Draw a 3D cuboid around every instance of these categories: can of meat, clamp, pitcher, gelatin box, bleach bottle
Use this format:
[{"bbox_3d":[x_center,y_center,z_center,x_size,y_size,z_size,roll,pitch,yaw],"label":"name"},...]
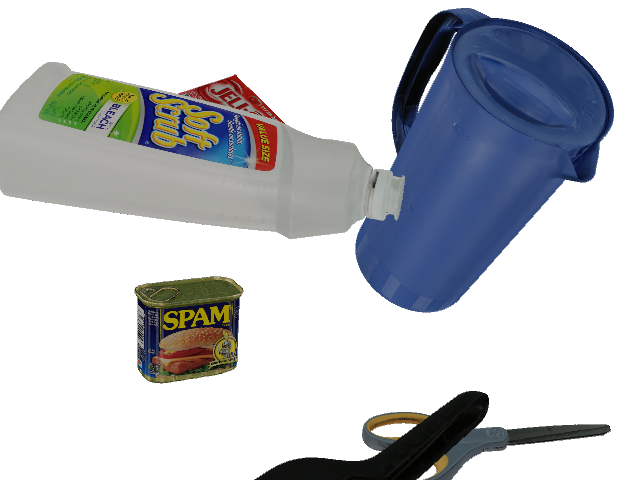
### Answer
[{"bbox_3d":[-0.128,0.086,1.038,0.101,0.084,0.058,-5,19,-27],"label":"can of meat"},{"bbox_3d":[0.028,0.157,0.650,0.210,0.036,0.164,-7,30,3],"label":"clamp"},{"bbox_3d":[0.113,-0.058,0.868,0.145,0.149,0.243,23,-43,-6],"label":"pitcher"},{"bbox_3d":[-0.086,-0.115,1.020,0.073,0.030,0.089,-24,59,-34],"label":"gelatin box"},{"bbox_3d":[-0.071,-0.052,0.674,0.251,0.068,0.102,10,36,9],"label":"bleach bottle"}]

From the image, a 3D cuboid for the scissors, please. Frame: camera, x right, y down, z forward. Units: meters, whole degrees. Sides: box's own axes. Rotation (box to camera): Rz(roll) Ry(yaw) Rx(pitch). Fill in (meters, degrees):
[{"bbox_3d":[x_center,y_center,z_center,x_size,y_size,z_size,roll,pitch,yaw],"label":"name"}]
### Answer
[{"bbox_3d":[0.132,0.171,0.851,0.202,0.016,0.096,4,32,8],"label":"scissors"}]
